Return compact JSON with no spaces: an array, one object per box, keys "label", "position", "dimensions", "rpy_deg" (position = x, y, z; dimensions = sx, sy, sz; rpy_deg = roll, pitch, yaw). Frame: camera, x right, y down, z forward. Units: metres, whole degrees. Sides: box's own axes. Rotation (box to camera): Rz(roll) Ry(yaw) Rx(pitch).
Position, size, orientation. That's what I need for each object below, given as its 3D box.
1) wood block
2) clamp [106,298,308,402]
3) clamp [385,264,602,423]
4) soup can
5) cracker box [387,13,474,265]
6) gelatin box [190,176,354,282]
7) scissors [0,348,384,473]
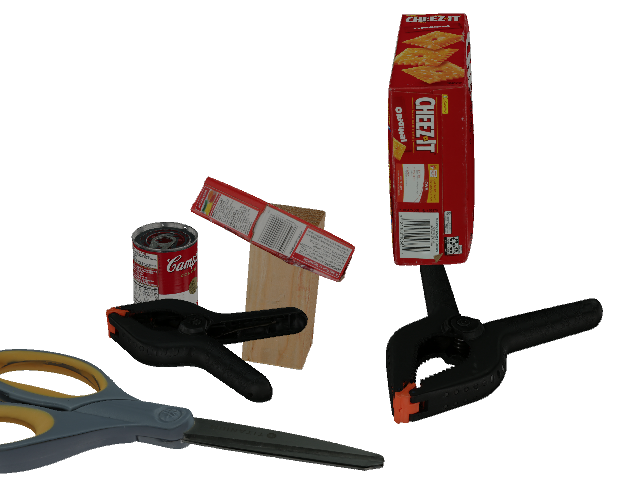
[{"label":"wood block","position":[-0.052,0.062,1.487],"dimensions":[0.090,0.206,0.090],"rpy_deg":[8,21,6]},{"label":"clamp","position":[-0.096,0.079,0.916],"dimensions":[0.172,0.039,0.120],"rpy_deg":[16,27,18]},{"label":"clamp","position":[0.107,0.075,0.858],"dimensions":[0.165,0.036,0.209],"rpy_deg":[22,38,34]},{"label":"soup can","position":[-0.162,0.041,1.118],"dimensions":[0.068,0.102,0.068],"rpy_deg":[2,25,-1]},{"label":"cracker box","position":[0.104,-0.098,0.966],"dimensions":[0.072,0.164,0.213],"rpy_deg":[0,27,9]},{"label":"gelatin box","position":[-0.031,-0.007,0.717],"dimensions":[0.089,0.030,0.073],"rpy_deg":[26,0,-42]},{"label":"scissors","position":[-0.083,0.088,0.464],"dimensions":[0.202,0.016,0.096],"rpy_deg":[14,27,26]}]
